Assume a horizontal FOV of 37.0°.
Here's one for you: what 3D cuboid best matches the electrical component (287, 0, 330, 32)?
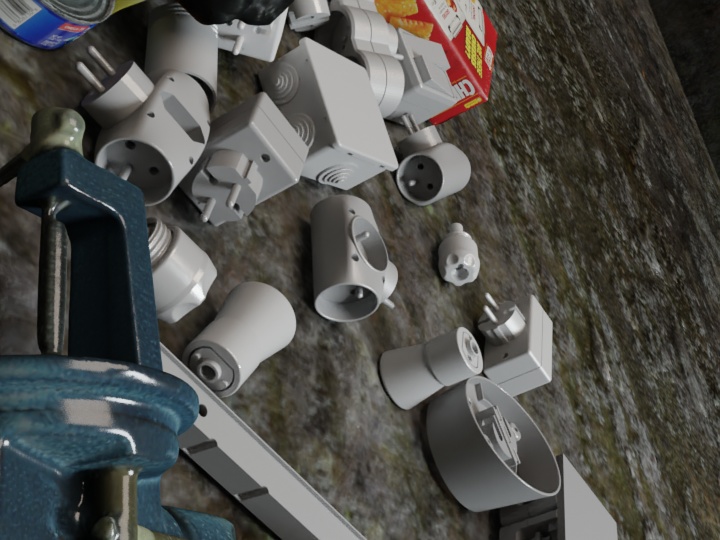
[{"bbox_3d":[-0.046,-0.220,0.862,0.040,0.040,0.046,0,72,-62],"label":"electrical component"}]

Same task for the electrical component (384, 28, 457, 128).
[{"bbox_3d":[0.046,-0.171,0.965,0.096,0.061,0.061,4,63,-61],"label":"electrical component"}]

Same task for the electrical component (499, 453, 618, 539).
[{"bbox_3d":[0.143,0.224,0.781,0.089,0.062,0.150,51,28,-26],"label":"electrical component"}]

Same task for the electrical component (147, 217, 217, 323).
[{"bbox_3d":[-0.107,-0.006,0.543,0.062,0.043,0.043,47,30,-29],"label":"electrical component"}]

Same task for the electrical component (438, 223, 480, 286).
[{"bbox_3d":[0.084,-0.017,0.926,0.035,0.035,0.061,46,28,-33],"label":"electrical component"}]

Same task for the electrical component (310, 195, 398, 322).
[{"bbox_3d":[0.000,0.000,0.738,0.079,0.044,0.077,39,35,-41],"label":"electrical component"}]

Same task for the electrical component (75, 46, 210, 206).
[{"bbox_3d":[-0.124,-0.086,0.584,0.079,0.043,0.077,50,29,-26],"label":"electrical component"}]

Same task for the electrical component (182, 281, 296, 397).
[{"bbox_3d":[-0.067,0.039,0.580,0.044,0.044,0.065,59,31,-12],"label":"electrical component"}]

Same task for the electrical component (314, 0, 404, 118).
[{"bbox_3d":[0.006,-0.189,0.891,0.074,0.052,0.138,1,64,-41],"label":"electrical component"}]

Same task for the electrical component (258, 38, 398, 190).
[{"bbox_3d":[-0.024,-0.111,0.789,0.100,0.048,0.099,12,57,-59],"label":"electrical component"}]

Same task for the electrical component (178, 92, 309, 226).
[{"bbox_3d":[-0.074,-0.054,0.622,0.047,0.066,0.076,51,28,-26],"label":"electrical component"}]

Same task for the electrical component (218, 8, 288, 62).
[{"bbox_3d":[-0.074,-0.171,0.716,0.047,0.065,0.076,15,40,-5],"label":"electrical component"}]

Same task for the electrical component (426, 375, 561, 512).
[{"bbox_3d":[0.095,0.125,0.779,0.099,0.064,0.099,43,32,-36],"label":"electrical component"}]

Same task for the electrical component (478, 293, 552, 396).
[{"bbox_3d":[0.127,0.052,0.928,0.075,0.047,0.083,52,28,-23],"label":"electrical component"}]

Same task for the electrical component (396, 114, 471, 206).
[{"bbox_3d":[0.057,-0.100,0.941,0.079,0.043,0.077,64,25,1],"label":"electrical component"}]

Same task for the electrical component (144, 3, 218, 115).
[{"bbox_3d":[-0.109,-0.132,0.655,0.043,0.043,0.081,39,35,-42],"label":"electrical component"}]

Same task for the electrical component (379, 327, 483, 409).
[{"bbox_3d":[0.052,0.066,0.752,0.044,0.065,0.044,44,32,-37],"label":"electrical component"}]
